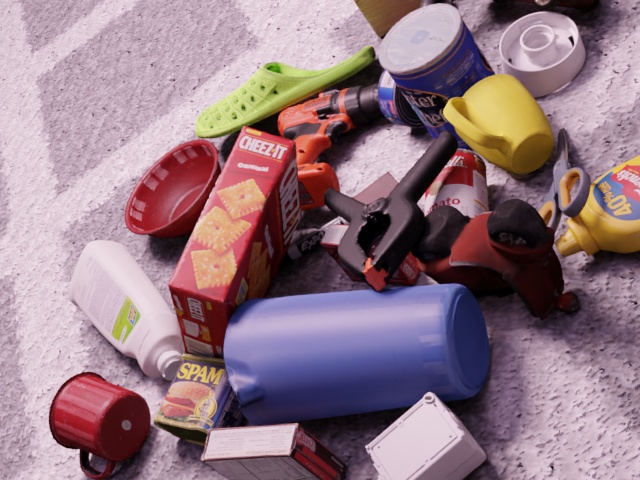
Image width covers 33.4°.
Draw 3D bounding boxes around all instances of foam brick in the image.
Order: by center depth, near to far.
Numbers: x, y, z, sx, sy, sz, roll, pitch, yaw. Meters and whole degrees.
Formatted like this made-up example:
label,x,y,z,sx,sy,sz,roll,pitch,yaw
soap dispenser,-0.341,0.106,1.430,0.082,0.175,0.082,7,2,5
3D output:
label,x,y,z,sx,sy,sz,roll,pitch,yaw
foam brick,0.083,-0.029,1.196,0.053,0.051,0.078,-37,40,3

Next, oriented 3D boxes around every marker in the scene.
label,x,y,z,sx,sy,sz,roll,pitch,yaw
marker,-0.008,0.002,1.268,0.121,0.020,0.020,-31,40,12

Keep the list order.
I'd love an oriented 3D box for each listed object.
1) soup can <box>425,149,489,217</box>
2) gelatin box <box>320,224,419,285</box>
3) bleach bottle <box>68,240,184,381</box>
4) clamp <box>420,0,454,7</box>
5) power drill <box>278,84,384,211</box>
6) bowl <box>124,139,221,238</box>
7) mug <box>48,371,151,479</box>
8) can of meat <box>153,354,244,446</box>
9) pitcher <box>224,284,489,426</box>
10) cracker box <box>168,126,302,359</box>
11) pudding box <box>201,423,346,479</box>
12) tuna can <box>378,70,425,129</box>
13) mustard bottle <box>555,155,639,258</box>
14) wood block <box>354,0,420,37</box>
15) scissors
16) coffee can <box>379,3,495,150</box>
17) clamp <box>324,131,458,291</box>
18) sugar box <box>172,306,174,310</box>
label,x,y,z,sx,sy,sz,roll,pitch,yaw
soup can,0.145,-0.038,1.140,0.069,0.068,0.102,-18,45,26
gelatin box,0.055,0.017,1.158,0.089,0.073,0.030,3,56,41
bleach bottle,-0.232,0.099,1.316,0.251,0.067,0.103,43,118,47
clamp,0.135,-0.276,1.342,0.039,0.120,0.171,9,62,19
power drill,0.011,-0.118,1.321,0.185,0.057,0.187,-13,35,32
bowl,-0.185,-0.057,1.438,0.162,0.055,0.162,-26,39,23
mug,-0.251,0.217,1.223,0.082,0.093,0.117,10,92,39
can of meat,-0.125,0.178,1.171,0.102,0.057,0.084,2,58,42
pitcher,0.041,0.105,1.057,0.243,0.144,0.149,-9,61,29
cracker box,-0.087,0.011,1.176,0.072,0.164,0.213,17,61,11
pudding box,-0.045,0.216,1.041,0.114,0.090,0.039,-12,48,32
tuna can,0.110,-0.179,1.286,0.034,0.086,0.086,18,66,49
mustard bottle,0.310,-0.041,1.013,0.192,0.058,0.096,-33,38,11
wood block,0.144,-0.374,1.437,0.206,0.090,0.090,-25,41,19
scissors,0.238,-0.053,1.089,0.096,0.016,0.201,-59,7,17
coffee can,0.145,-0.183,1.218,0.103,0.140,0.103,-23,42,22
clamp,0.072,-0.029,1.084,0.165,0.036,0.210,-30,27,19
sugar box,-0.112,0.017,1.321,0.094,0.048,0.176,-9,52,35
